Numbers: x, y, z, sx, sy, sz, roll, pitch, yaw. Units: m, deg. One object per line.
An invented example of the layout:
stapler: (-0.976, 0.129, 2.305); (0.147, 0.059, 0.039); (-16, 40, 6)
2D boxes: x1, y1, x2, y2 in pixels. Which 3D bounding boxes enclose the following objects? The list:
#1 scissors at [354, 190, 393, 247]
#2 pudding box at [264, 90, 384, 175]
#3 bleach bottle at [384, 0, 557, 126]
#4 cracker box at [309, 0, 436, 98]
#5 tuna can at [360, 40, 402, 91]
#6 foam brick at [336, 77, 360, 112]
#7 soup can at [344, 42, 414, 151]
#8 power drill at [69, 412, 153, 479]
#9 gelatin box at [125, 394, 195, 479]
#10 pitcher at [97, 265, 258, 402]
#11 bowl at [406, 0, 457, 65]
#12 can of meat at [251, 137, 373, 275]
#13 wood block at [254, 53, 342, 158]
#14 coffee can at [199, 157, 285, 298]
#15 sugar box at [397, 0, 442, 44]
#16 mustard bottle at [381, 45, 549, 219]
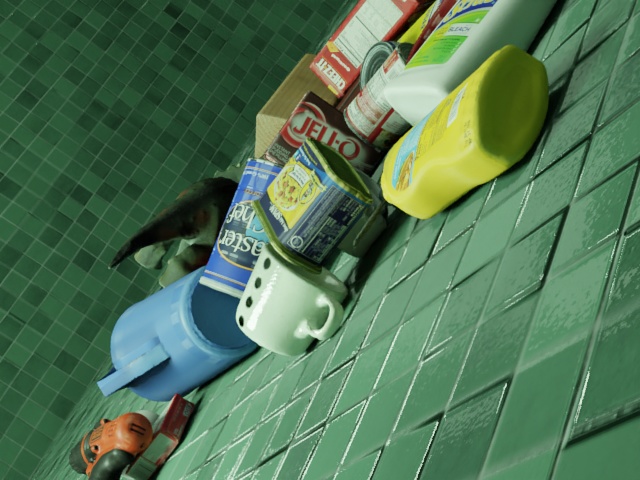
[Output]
scissors: (0.058, -0.035, 0.956); (0.201, 0.016, 0.096); (-52, 0, -39)
pudding box: (0.006, -0.101, 1.211); (0.090, 0.113, 0.039); (-57, 6, -8)
bleach bottle: (0.163, -0.209, 0.944); (0.250, 0.068, 0.103); (-56, 26, -13)
cracker box: (0.102, -0.303, 1.452); (0.163, 0.072, 0.214); (-38, -5, -42)
tuna can: (0.082, -0.190, 1.251); (0.086, 0.033, 0.086); (-2, 88, 60)
foam brick: (0.053, -0.174, 1.419); (0.078, 0.051, 0.053); (-54, 7, 7)
soup can: (0.082, -0.157, 1.168); (0.102, 0.068, 0.068); (-49, 11, 31)
power drill: (-0.268, 0.299, 1.229); (0.185, 0.057, 0.187); (-36, 33, 51)
gelatin box: (-0.188, 0.237, 1.267); (0.089, 0.030, 0.073); (-52, 9, 27)
pitcher: (-0.158, 0.113, 1.246); (0.243, 0.144, 0.149); (-33, 44, 59)
bowl: (0.155, -0.221, 1.064); (0.162, 0.055, 0.162); (-53, 10, 13)
can of meat: (-0.006, -0.033, 0.943); (0.084, 0.057, 0.102); (-52, 33, 15)
wood block: (-0.015, -0.180, 1.530); (0.205, 0.090, 0.091); (-60, -20, -51)
coffee can: (-0.052, -0.002, 1.109); (0.103, 0.102, 0.140); (177, 115, -78)
sugar box: (0.131, -0.242, 1.287); (0.176, 0.048, 0.093); (-45, 14, 53)
mustard bottle: (0.096, -0.067, 0.814); (0.192, 0.058, 0.096); (-37, 29, 61)
